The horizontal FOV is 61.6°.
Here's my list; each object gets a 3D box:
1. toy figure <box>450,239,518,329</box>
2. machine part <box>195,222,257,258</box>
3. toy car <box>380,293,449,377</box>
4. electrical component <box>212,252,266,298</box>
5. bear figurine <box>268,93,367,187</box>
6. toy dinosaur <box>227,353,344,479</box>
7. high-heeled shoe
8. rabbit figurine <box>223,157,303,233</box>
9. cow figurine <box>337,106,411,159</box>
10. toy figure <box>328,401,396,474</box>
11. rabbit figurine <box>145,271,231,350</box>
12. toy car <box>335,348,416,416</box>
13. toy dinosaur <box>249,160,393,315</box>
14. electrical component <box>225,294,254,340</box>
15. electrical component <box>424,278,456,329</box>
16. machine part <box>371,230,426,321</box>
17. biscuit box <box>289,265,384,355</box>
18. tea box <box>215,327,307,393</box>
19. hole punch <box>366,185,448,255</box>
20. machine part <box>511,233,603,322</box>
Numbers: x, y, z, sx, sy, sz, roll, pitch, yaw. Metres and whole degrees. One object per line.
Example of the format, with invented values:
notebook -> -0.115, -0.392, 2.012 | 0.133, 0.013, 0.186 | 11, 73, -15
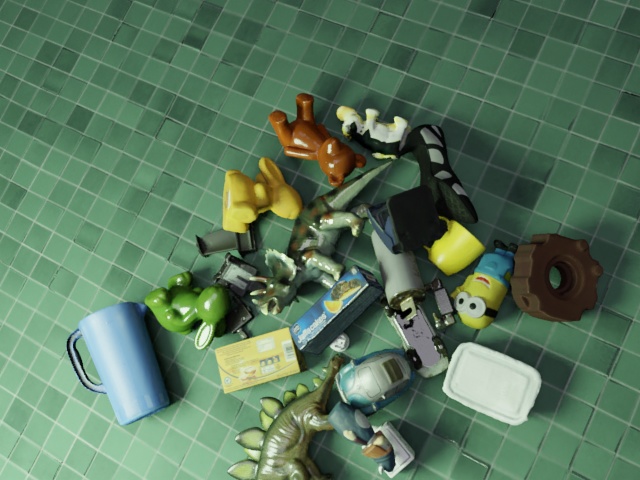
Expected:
toy figure -> 0.337, 0.091, 1.062 | 0.089, 0.082, 0.180 | 38, 78, -19
machine part -> -0.212, 0.004, 1.211 | 0.139, 0.039, 0.084 | -10, 82, 8
toy car -> 0.189, 0.177, 1.087 | 0.073, 0.056, 0.202 | -26, 72, -1
electrical component -> -0.167, 0.084, 1.176 | 0.119, 0.048, 0.075 | 27, 87, -15
bear figurine -> -0.002, -0.210, 1.153 | 0.120, 0.131, 0.196 | -38, 53, -21
toy dinosaur -> -0.072, 0.437, 1.066 | 0.199, 0.105, 0.471 | 19, 74, 22
high-heeled shoe -> 0.266, -0.142, 1.114 | 0.145, 0.086, 0.249 | -31, 69, -29
rabbit figurine -> -0.123, -0.091, 1.181 | 0.173, 0.121, 0.162 | 4, 59, -14
cow figurine -> 0.108, -0.235, 1.184 | 0.167, 0.068, 0.098 | 18, 89, 15
toy figure -> 0.083, 0.362, 0.986 | 0.154, 0.057, 0.064 | 40, 49, 4
rabbit figurine -> -0.260, 0.149, 1.131 | 0.170, 0.121, 0.159 | -10, 101, 31
toy car -> 0.120, 0.267, 1.039 | 0.162, 0.103, 0.109 | -19, 73, -21
toy dinosaur -> -0.001, -0.010, 1.137 | 0.192, 0.131, 0.404 | 21, 76, 19
electrical component -> -0.177, 0.169, 1.178 | 0.063, 0.021, 0.094 | -39, 74, 1
electrical component -> 0.239, 0.125, 1.076 | 0.045, 0.078, 0.102 | -21, 77, 11
machine part -> 0.156, 0.049, 1.078 | 0.079, 0.079, 0.243 | -16, 51, 8
biscuit box -> 0.030, 0.142, 1.067 | 0.202, 0.062, 0.059 | -46, 50, 15
tea box -> -0.123, 0.251, 1.127 | 0.170, 0.068, 0.098 | -16, 76, 9
hole punch -> 0.166, -0.037, 1.055 | 0.142, 0.092, 0.115 | -20, 95, -29
machine part -> 0.451, 0.072, 1.023 | 0.179, 0.056, 0.179 | 2, 84, -15
